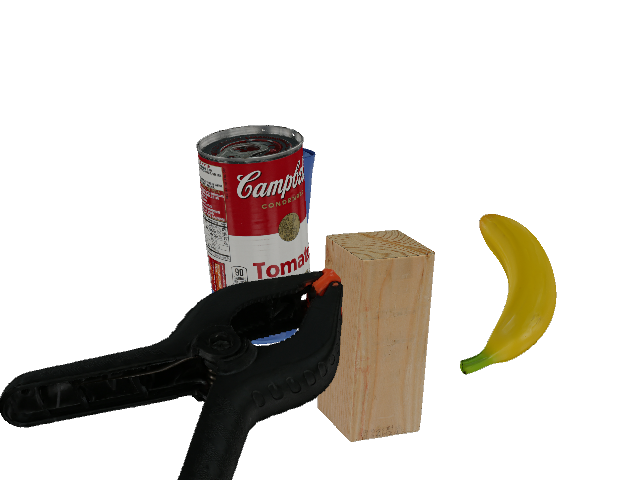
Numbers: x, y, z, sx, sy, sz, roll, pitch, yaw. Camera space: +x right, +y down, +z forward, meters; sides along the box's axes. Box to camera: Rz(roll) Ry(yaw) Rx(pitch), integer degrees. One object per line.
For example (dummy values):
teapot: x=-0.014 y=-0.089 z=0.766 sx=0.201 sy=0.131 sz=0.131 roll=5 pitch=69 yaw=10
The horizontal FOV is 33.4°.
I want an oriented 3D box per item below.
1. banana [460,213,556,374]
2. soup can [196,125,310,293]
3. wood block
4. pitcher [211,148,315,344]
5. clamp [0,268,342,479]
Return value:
banana: x=0.156 y=0.034 z=0.865 sx=0.070 sy=0.037 sz=0.197 roll=3 pitch=36 yaw=12
soup can: x=-0.042 y=-0.016 z=0.693 sx=0.068 sy=0.102 sz=0.068 roll=-3 pitch=23 yaw=1
wood block: x=0.058 y=0.101 z=1.161 sx=0.090 sy=0.206 sz=0.091 roll=-5 pitch=19 yaw=-23
pitcher: x=-0.077 y=0.003 z=1.325 sx=0.145 sy=0.243 sz=0.148 roll=12 pitch=16 yaw=36
clamp: x=-0.042 y=0.067 z=0.480 sx=0.171 sy=0.039 sz=0.120 roll=-27 pitch=50 yaw=-31
